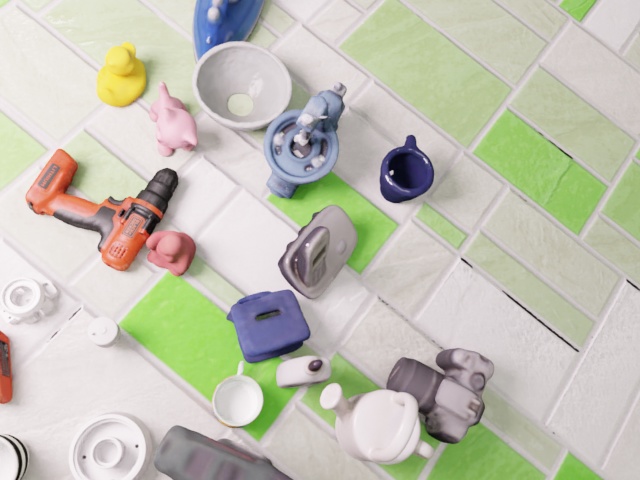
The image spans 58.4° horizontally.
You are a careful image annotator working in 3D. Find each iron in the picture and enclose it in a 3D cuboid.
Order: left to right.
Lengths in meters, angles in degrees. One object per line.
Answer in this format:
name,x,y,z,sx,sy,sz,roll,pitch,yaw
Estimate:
iron,-0.164,-0.429,1.003,0.119,0.141,0.258,16,70,-6

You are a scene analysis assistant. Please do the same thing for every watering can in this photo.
watering can,0.081,0.260,0.802,0.173,0.194,0.101,8,71,-9

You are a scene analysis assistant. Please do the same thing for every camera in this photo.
camera,0.183,0.223,0.885,0.137,0.100,0.143,29,69,-1

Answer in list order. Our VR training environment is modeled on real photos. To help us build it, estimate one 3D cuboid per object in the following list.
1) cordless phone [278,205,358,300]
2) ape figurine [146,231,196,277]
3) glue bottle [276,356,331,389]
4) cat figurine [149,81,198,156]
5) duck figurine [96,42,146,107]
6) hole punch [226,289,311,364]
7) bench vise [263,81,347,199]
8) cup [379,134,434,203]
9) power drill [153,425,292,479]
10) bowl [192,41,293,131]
cordless phone,0.008,0.003,0.875,0.094,0.185,0.148,35,69,1
ape figurine,-0.226,0.014,0.873,0.076,0.092,0.078,-23,78,-17
glue bottle,-0.017,0.186,0.817,0.078,0.173,0.037,-2,73,-12
cat figurine,-0.237,-0.193,0.924,0.067,0.117,0.128,-16,76,-16
duck figurine,-0.333,-0.280,0.949,0.077,0.086,0.105,24,69,-3
hole punch,-0.079,0.126,0.867,0.109,0.091,0.101,-15,76,-16
bench vise,-0.020,-0.189,0.913,0.121,0.219,0.207,13,70,-7
cup,0.140,-0.115,0.989,0.092,0.095,0.118,11,70,-8
power drill,-0.099,0.311,0.740,0.229,0.208,0.076,26,69,-2
bowl,-0.134,-0.252,0.988,0.167,0.074,0.167,4,72,-11
